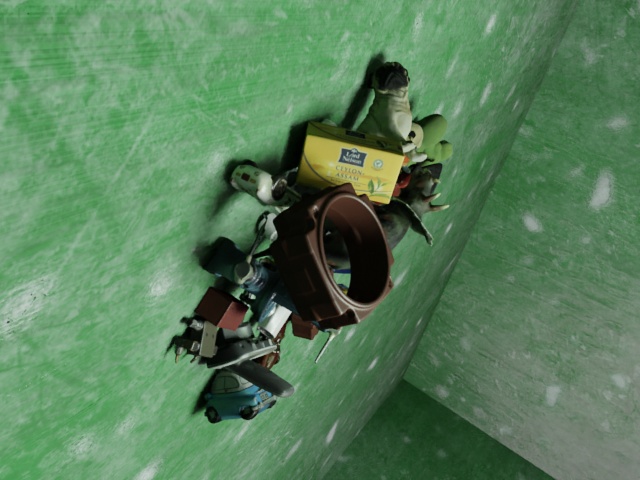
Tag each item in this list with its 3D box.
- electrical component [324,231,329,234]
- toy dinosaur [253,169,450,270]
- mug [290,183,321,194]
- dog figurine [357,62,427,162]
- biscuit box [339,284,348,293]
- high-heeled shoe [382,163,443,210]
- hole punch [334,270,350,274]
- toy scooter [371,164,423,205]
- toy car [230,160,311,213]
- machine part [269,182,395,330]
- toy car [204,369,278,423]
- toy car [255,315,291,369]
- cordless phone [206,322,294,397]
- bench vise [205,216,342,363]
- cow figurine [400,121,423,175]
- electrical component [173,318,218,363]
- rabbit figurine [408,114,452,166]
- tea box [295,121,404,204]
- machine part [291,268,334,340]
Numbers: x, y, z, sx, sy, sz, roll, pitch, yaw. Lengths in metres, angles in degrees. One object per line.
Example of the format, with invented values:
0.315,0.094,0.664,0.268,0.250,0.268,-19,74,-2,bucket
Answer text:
-0.002,-0.003,1.157,0.119,0.048,0.074,-56,157,-14,electrical component
0.080,-0.007,1.036,0.405,0.192,0.131,-29,118,-32,toy dinosaur
0.005,-0.082,1.004,0.107,0.110,0.080,-48,157,-58,mug
0.105,-0.229,1.034,0.172,0.190,0.121,-17,165,13,dog figurine
0.035,0.160,1.430,0.062,0.059,0.202,-62,159,9,biscuit box
0.205,-0.103,1.350,0.249,0.086,0.145,-40,-177,8,high-heeled shoe
0.069,0.024,1.296,0.116,0.092,0.142,-23,142,-51,hole punch
0.138,-0.122,1.209,0.135,0.075,0.184,-33,-166,-18,toy scooter
-0.073,-0.076,0.872,0.056,0.074,0.201,-63,158,-1,toy car
0.028,0.023,0.853,0.201,0.087,0.200,-36,105,-52,machine part
-0.171,0.311,1.106,0.109,0.162,0.103,-14,87,-52,toy car
-0.110,0.237,1.226,0.089,0.053,0.202,-31,144,-56,toy car
-0.112,0.240,1.044,0.088,0.184,0.146,-67,158,5,cordless phone
-0.066,0.087,0.901,0.129,0.241,0.223,-55,174,-19,bench vise
0.165,-0.206,1.155,0.195,0.127,0.085,-34,144,-52,cow figurine
-0.214,0.176,0.933,0.102,0.045,0.078,33,59,-71,electrical component
0.240,-0.242,1.294,0.159,0.121,0.170,-30,166,-13,rabbit figurine
0.050,-0.134,0.929,0.068,0.170,0.098,-84,-174,-56,tea box
-0.014,0.142,1.246,0.179,0.056,0.179,14,90,-79,machine part
